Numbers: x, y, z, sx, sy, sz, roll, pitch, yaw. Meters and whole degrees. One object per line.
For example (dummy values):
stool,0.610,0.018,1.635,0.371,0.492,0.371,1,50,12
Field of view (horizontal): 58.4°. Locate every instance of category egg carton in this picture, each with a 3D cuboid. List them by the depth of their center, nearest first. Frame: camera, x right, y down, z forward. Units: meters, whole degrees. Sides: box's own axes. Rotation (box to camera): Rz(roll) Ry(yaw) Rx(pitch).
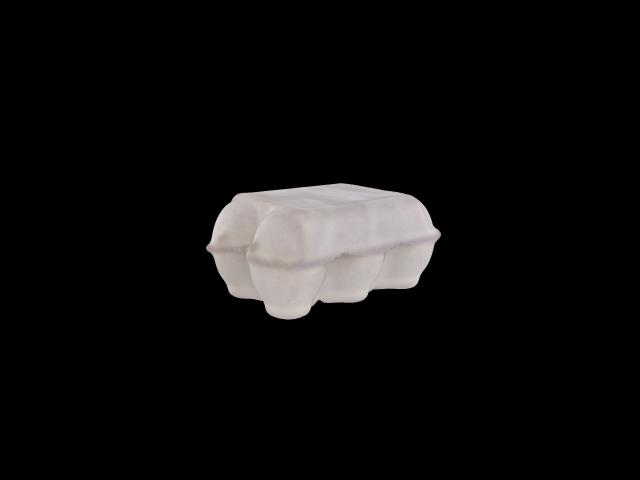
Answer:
egg carton,0.004,0.001,0.400,0.151,0.069,0.107,-11,17,-37
